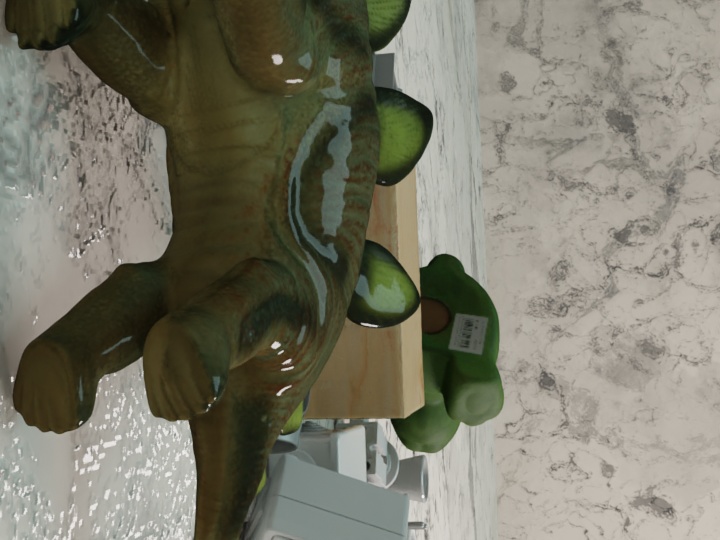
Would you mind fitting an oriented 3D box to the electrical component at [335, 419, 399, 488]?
[{"bbox_3d":[0.005,0.157,0.892,0.055,0.048,0.066,55,33,-57],"label":"electrical component"}]

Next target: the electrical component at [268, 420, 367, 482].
[{"bbox_3d":[-0.027,0.150,0.711,0.100,0.048,0.099,22,66,-78],"label":"electrical component"}]

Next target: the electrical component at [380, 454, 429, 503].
[{"bbox_3d":[0.035,0.196,1.011,0.045,0.055,0.045,-3,90,-79],"label":"electrical component"}]

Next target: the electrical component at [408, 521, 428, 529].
[{"bbox_3d":[0.014,0.199,0.839,0.065,0.077,0.047,58,31,-69],"label":"electrical component"}]

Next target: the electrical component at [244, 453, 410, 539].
[{"bbox_3d":[-0.027,0.154,0.612,0.061,0.096,0.061,-80,-168,-50],"label":"electrical component"}]

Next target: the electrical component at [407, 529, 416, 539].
[{"bbox_3d":[0.025,0.250,0.972,0.040,0.046,0.040,-3,90,-79],"label":"electrical component"}]

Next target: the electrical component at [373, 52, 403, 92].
[{"bbox_3d":[0.001,-0.148,0.900,0.081,0.064,0.042,72,19,-54],"label":"electrical component"}]

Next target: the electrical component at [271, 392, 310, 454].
[{"bbox_3d":[-0.058,0.055,0.588,0.079,0.044,0.077,62,27,-66],"label":"electrical component"}]
